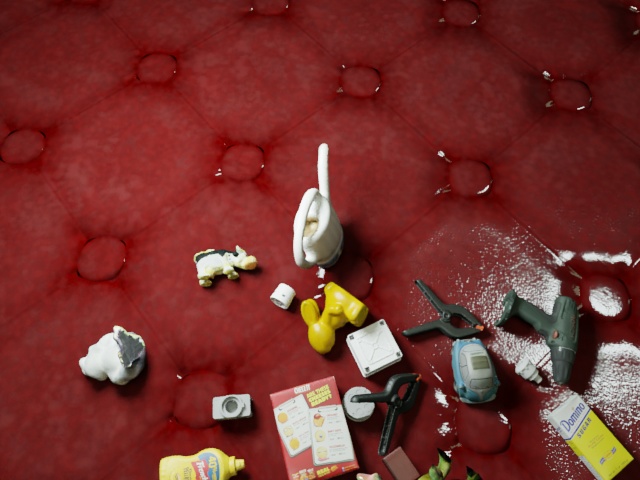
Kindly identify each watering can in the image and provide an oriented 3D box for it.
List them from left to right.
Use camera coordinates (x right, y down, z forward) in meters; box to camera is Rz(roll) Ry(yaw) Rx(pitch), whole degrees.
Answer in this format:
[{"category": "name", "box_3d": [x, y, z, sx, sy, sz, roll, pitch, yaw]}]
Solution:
[{"category": "watering can", "box_3d": [0.004, -0.071, 1.412, 0.104, 0.220, 0.354, 4, 63, 22]}]

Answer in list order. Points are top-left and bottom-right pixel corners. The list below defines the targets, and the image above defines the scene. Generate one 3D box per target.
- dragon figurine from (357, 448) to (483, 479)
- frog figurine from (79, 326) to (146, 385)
[{"category": "dragon figurine", "box_3d": [0.262, 0.621, 1.143, 0.409, 0.123, 0.242, 37, 94, -6]}, {"category": "frog figurine", "box_3d": [-0.524, 0.307, 1.308, 0.157, 0.123, 0.138, -39, 76, 22]}]
